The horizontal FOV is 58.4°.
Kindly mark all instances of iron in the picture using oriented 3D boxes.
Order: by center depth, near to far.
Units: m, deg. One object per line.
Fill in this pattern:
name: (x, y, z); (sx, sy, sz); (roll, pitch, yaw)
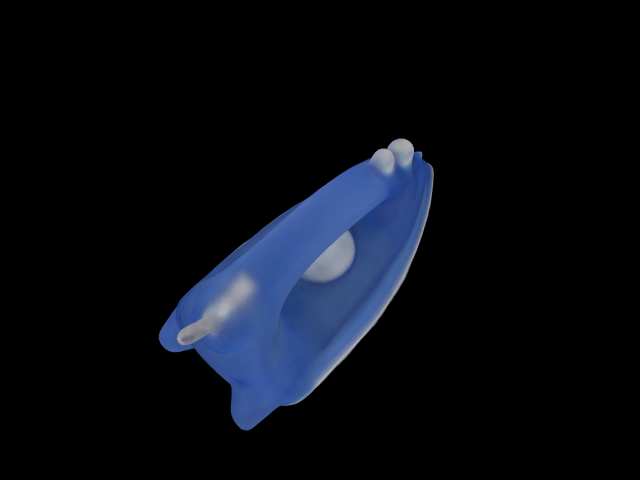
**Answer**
iron: (0.004, 0.001, 0.400); (0.118, 0.141, 0.258); (41, 75, 14)
